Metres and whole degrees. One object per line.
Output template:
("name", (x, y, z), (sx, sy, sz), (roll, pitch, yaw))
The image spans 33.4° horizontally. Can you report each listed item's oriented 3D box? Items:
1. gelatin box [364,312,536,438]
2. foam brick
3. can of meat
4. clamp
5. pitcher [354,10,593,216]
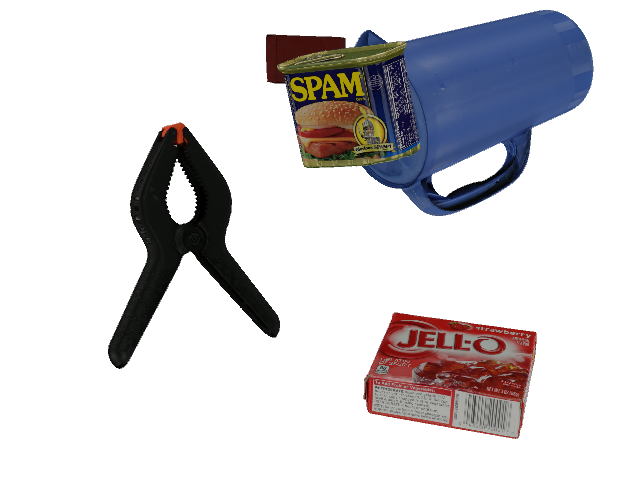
("gelatin box", (0.076, 0.075, 0.619), (0.089, 0.030, 0.073), (8, 28, 14))
("foam brick", (-0.016, -0.193, 1.142), (0.078, 0.051, 0.053), (0, 12, -13))
("can of meat", (0.023, -0.104, 0.830), (0.102, 0.084, 0.057), (1, 21, 37))
("clamp", (-0.109, 0.003, 0.942), (0.164, 0.210, 0.036), (0, 0, -33))
("pitcher", (0.151, -0.137, 1.042), (0.242, 0.149, 0.145), (-21, 45, -29))
